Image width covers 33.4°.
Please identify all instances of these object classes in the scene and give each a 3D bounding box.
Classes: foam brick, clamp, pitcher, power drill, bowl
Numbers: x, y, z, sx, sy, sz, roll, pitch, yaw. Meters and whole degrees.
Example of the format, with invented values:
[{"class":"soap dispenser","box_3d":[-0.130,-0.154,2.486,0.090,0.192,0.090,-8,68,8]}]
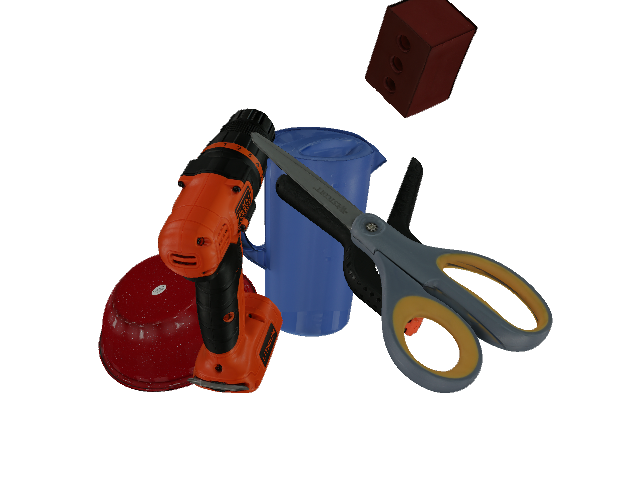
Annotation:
[{"class":"foam brick","box_3d":[0.076,-0.144,0.824,0.051,0.053,0.078,-29,-26,-31]},{"class":"clamp","box_3d":[0.048,0.002,1.074,0.164,0.210,0.036,-4,-36,-15]},{"class":"pitcher","box_3d":[-0.020,-0.010,1.302,0.149,0.243,0.144,17,25,28]},{"class":"power drill","box_3d":[-0.069,0.011,0.837,0.057,0.188,0.184,5,38,15]},{"class":"bowl","box_3d":[-0.142,0.062,1.001,0.162,0.162,0.055,0,-44,21]}]

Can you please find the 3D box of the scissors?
[{"class":"scissors","box_3d":[0.023,0.012,0.564,0.202,0.016,0.096,28,52,15]}]
